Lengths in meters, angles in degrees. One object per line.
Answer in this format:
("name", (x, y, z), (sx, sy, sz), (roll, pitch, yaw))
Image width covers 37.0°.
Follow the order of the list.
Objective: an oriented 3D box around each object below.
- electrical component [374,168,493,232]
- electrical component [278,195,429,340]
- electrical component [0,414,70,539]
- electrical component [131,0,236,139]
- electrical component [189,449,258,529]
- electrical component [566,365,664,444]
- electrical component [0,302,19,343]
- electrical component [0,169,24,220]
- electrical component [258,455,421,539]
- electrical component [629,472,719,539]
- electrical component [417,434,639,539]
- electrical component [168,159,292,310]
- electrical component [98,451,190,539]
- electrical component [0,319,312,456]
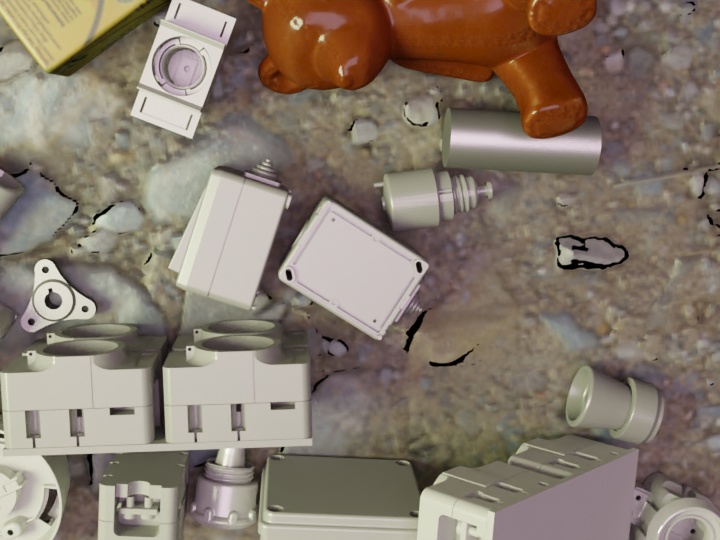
("electrical component", (0.050, -0.049, 0.726), (0.078, 0.040, 0.040), (-7, 98, -3))
("electrical component", (0.000, 0.000, 0.720), (0.096, 0.061, 0.061), (32, 95, -8))
("electrical component", (-0.244, 0.146, 0.723), (0.099, 0.064, 0.099), (-1, 98, -4))
("electrical component", (-0.113, -0.130, 0.693), (0.042, 0.064, 0.081), (21, 97, -8))
("electrical component", (-0.091, 0.145, 0.744), (0.048, 0.048, 0.062), (8, 90, -5))
("electrical component", (0.178, 0.095, 0.753), (0.055, 0.045, 0.045), (16, 97, -6))
("electrical component", (-0.318, 0.029, 0.702), (0.150, 0.061, 0.089), (35, 95, -8))
("electrical component", (-0.257, -0.035, 0.709), (0.044, 0.044, 0.065), (31, 100, -7))
("electrical component", (-0.013, 0.170, 0.720), (0.109, 0.108, 0.056), (3, 100, -4))
("electrical component", (0.225, 0.183, 0.763), (0.078, 0.057, 0.058), (25, 96, -7))
("electrical component", (0.107, 0.177, 0.700), (0.060, 0.186, 0.105), (11, 100, 39))
("electrical component", (-0.084, -0.030, 0.710), (0.061, 0.061, 0.096), (18, 96, -6))
("electrical component", (-0.143, 0.156, 0.718), (0.050, 0.089, 0.055), (3, 98, -4))
("electrical component", (-0.126, 0.073, 0.699), (0.186, 0.105, 0.060), (-2, 98, -4))
